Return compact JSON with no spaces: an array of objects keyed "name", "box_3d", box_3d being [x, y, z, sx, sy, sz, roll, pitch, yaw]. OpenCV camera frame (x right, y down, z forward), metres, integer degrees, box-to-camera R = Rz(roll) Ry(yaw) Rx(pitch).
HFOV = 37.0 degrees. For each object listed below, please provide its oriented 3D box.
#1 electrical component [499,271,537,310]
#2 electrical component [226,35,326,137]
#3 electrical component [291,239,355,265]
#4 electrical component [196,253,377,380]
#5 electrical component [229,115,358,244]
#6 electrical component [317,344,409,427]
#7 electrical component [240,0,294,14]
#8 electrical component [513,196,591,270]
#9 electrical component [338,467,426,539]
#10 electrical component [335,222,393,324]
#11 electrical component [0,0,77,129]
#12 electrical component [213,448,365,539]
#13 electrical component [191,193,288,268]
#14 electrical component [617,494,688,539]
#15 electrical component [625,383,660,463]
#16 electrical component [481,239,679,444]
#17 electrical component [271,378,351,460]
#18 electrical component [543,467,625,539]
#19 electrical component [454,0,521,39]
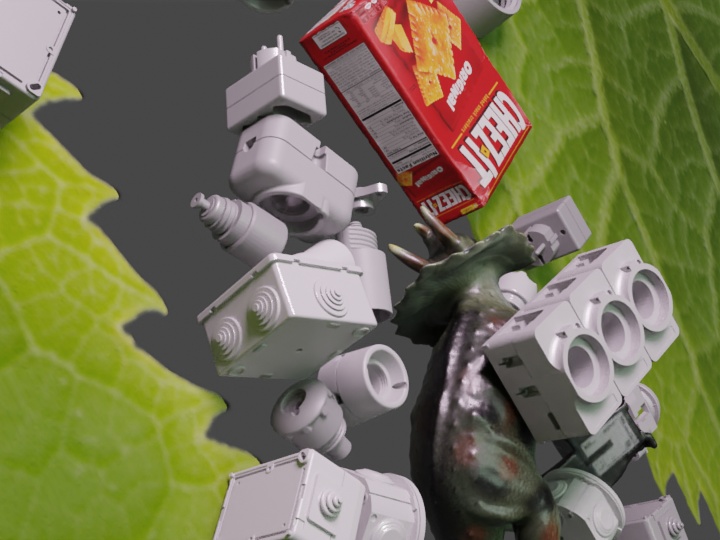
[{"name":"electrical component","box_3d":[0.138,0.033,1.001,0.043,0.043,0.062,50,43,-19]},{"name":"electrical component","box_3d":[-0.067,-0.147,0.839,0.047,0.066,0.076,18,58,-43]},{"name":"electrical component","box_3d":[-0.038,0.003,0.807,0.065,0.044,0.044,-18,85,-57]},{"name":"electrical component","box_3d":[-0.049,0.036,0.741,0.100,0.100,0.048,9,52,-46]},{"name":"electrical component","box_3d":[-0.051,-0.065,0.825,0.095,0.054,0.059,35,47,-33]},{"name":"electrical component","box_3d":[0.004,0.086,0.814,0.055,0.047,0.055,25,53,-39]},{"name":"electrical component","box_3d":[-0.076,-0.247,0.892,0.055,0.055,0.047,31,53,-36]},{"name":"electrical component","box_3d":[0.180,-0.029,1.062,0.047,0.066,0.077,59,39,-9]},{"name":"electrical component","box_3d":[0.003,0.177,0.742,0.051,0.080,0.080,23,55,-34]},{"name":"electrical component","box_3d":[0.000,0.000,0.858,0.043,0.043,0.081,15,60,-44]},{"name":"electrical component","box_3d":[-0.226,-0.132,0.653,0.062,0.061,0.096,36,47,-32]},{"name":"electrical component","box_3d":[-0.039,0.160,0.687,0.061,0.096,0.061,39,45,-29]},{"name":"electrical component","box_3d":[-0.088,-0.031,0.776,0.078,0.040,0.040,33,49,-34]},{"name":"electrical component","box_3d":[0.254,0.248,0.978,0.062,0.096,0.061,-15,84,-52]},{"name":"electrical component","box_3d":[0.266,0.146,1.078,0.057,0.058,0.078,-26,91,-49]},{"name":"electrical component","box_3d":[0.176,0.052,0.824,0.150,0.062,0.089,-37,101,-40]},{"name":"electrical component","box_3d":[-0.030,0.111,0.767,0.062,0.048,0.048,50,40,-31]},{"name":"electrical component","box_3d":[0.184,0.216,0.929,0.051,0.080,0.080,-42,104,-45]},{"name":"electrical component","box_3d":[0.130,-0.311,1.155,0.108,0.060,0.108,26,53,-39]}]
